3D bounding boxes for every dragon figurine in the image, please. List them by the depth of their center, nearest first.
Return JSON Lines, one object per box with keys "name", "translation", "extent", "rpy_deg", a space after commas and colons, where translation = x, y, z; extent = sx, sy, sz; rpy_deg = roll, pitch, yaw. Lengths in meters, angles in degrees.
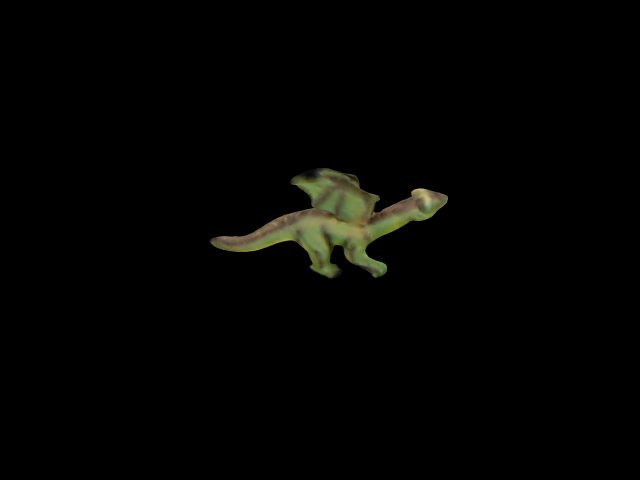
{"name": "dragon figurine", "translation": [0.003, -0.043, 0.850], "extent": [0.410, 0.125, 0.237], "rpy_deg": [0, -36, 0]}
